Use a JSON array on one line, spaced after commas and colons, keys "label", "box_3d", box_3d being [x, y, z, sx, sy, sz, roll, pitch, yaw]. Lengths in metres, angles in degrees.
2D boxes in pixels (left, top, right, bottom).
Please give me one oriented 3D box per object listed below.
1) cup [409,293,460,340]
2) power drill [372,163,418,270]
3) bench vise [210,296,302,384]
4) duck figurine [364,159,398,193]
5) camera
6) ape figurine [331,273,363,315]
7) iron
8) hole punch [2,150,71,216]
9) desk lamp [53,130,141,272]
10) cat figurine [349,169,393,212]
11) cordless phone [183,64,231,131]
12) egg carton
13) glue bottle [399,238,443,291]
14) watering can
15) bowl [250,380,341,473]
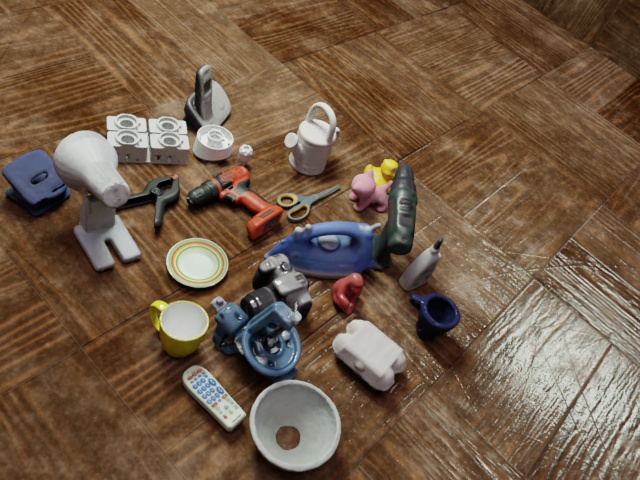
[{"label": "cup", "box_3d": [0.240, 0.174, 1.278, 0.117, 0.095, 0.092, 30, 48, 5]}, {"label": "power drill", "box_3d": [0.169, -0.038, 1.351, 0.076, 0.208, 0.229, 12, 49, -11]}, {"label": "bench vise", "box_3d": [-0.119, 0.171, 1.060, 0.207, 0.219, 0.121, 23, 47, -1]}, {"label": "duck figurine", "box_3d": [0.176, -0.185, 1.559, 0.104, 0.086, 0.077, 26, 48, 2]}, {"label": "camera", "box_3d": [-0.101, 0.108, 1.200, 0.137, 0.101, 0.143, -20, 61, -33]}, {"label": "ape figurine", "box_3d": [0.068, 0.109, 1.269, 0.078, 0.092, 0.076, -20, 61, -33]}, {"label": "iron", "box_3d": [0.012, 0.005, 1.301, 0.259, 0.141, 0.118, 1, 52, -20]}, {"label": "hole punch", "box_3d": [-0.595, -0.123, 1.211, 0.101, 0.091, 0.109, 34, 48, 8]}, {"label": "desk lamp", "box_3d": [-0.440, -0.083, 1.154, 0.118, 0.213, 0.203, -23, 63, -34]}, {"label": "cat figurine", "box_3d": [0.128, -0.132, 1.476, 0.128, 0.117, 0.067, -3, 53, -23]}, {"label": "cordless phone", "box_3d": [-0.283, -0.384, 1.483, 0.094, 0.185, 0.148, 25, 47, 1]}, {"label": "egg carton", "box_3d": [0.102, 0.239, 1.189, 0.150, 0.069, 0.107, 38, 49, 12]}, {"label": "glue bottle", "box_3d": [0.247, 0.051, 1.330, 0.078, 0.173, 0.037, -18, 60, -32]}, {"label": "watering can", "box_3d": [-0.014, -0.264, 1.479, 0.101, 0.194, 0.173, 32, 48, 7]}, {"label": "bowl", "box_3d": [-0.051, 0.345, 1.038, 0.168, 0.074, 0.167, 11, 49, -12]}]
